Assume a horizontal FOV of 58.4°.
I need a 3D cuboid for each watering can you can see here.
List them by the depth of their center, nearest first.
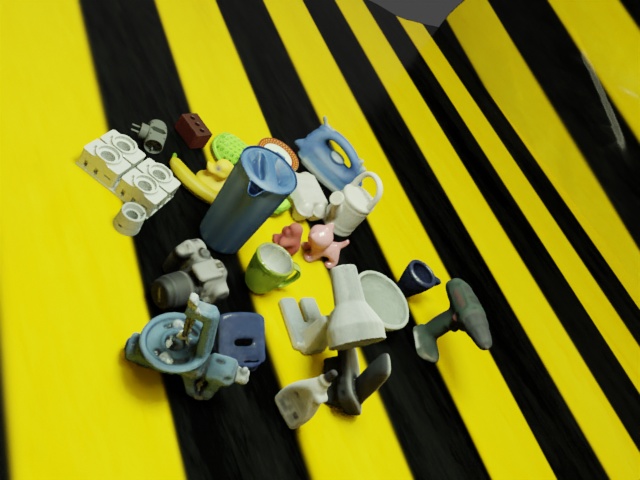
[{"bbox_3d":[0.093,-0.101,1.539,0.101,0.193,0.173,47,37,5],"label":"watering can"}]

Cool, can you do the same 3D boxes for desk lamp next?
[{"bbox_3d":[0.026,0.162,1.206,0.118,0.213,0.203,4,52,-40],"label":"desk lamp"}]

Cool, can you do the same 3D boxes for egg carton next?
[{"bbox_3d":[-0.045,-0.118,1.532,0.108,0.069,0.150,-2,56,-43],"label":"egg carton"}]

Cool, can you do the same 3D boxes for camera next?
[{"bbox_3d":[-0.262,0.073,1.122,0.137,0.100,0.143,-16,66,-49],"label":"camera"}]

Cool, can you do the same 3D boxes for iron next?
[{"bbox_3d":[0.055,-0.235,1.678,0.258,0.141,0.119,45,37,2],"label":"iron"}]

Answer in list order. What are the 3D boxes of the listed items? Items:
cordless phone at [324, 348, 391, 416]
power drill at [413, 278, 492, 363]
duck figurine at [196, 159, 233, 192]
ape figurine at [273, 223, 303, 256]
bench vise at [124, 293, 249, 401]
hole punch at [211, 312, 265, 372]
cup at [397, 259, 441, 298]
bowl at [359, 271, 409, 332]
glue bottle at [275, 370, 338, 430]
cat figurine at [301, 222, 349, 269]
[{"bbox_3d":[0.091,0.265,1.188,0.094,0.184,0.147,22,42,-26],"label":"cordless phone"},{"bbox_3d":[0.331,0.218,1.435,0.076,0.208,0.229,23,41,-25],"label":"power drill"},{"bbox_3d":[-0.237,-0.156,1.379,0.105,0.086,0.077,17,44,-30],"label":"duck figurine"},{"bbox_3d":[-0.072,-0.008,1.382,0.076,0.092,0.078,46,37,4],"label":"ape figurine"},{"bbox_3d":[-0.204,0.172,0.979,0.208,0.219,0.121,17,44,-30],"label":"bench vise"},{"bbox_3d":[-0.155,0.199,1.105,0.109,0.091,0.101,6,50,-39],"label":"hole punch"},{"bbox_3d":[0.263,0.118,1.565,0.118,0.094,0.091,20,43,-28],"label":"cup"},{"bbox_3d":[0.135,0.164,1.420,0.168,0.074,0.167,25,41,-23],"label":"bowl"},{"bbox_3d":[-0.018,0.288,1.075,0.037,0.173,0.078,-9,60,-46],"label":"glue bottle"},{"bbox_3d":[0.013,0.005,1.426,0.128,0.117,0.067,16,45,-32],"label":"cat figurine"}]
